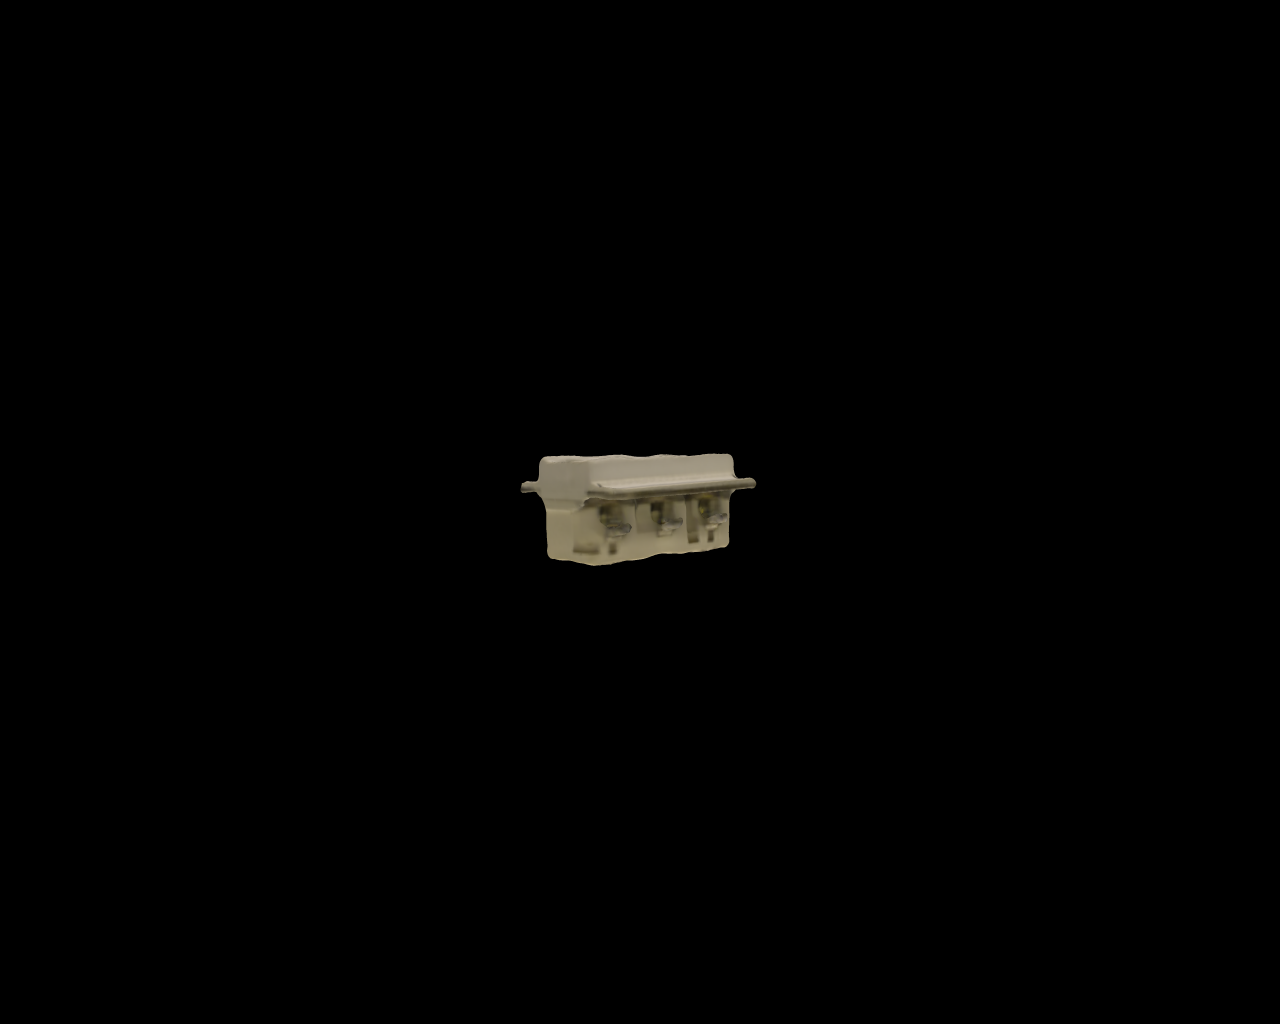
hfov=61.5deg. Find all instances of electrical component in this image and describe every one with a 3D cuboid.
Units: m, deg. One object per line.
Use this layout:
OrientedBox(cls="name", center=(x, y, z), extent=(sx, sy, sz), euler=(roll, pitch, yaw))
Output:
OrientedBox(cls="electrical component", center=(0.001, -0.003, 0.650), extent=(0.121, 0.063, 0.079), euler=(-4, 6, -43))
